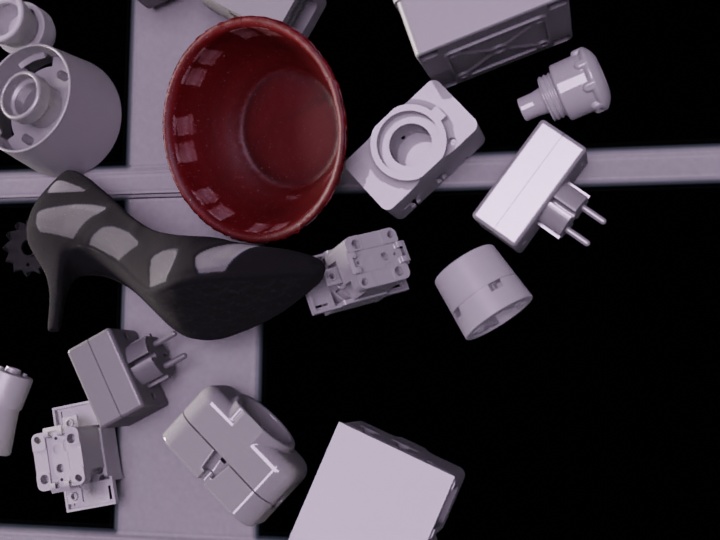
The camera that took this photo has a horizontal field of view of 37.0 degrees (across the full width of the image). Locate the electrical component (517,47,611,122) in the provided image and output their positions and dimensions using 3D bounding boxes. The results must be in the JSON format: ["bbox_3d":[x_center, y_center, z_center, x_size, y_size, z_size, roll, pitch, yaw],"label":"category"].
[{"bbox_3d":[0.143,-0.126,0.762,0.062,0.048,0.048,-22,80,17],"label":"electrical component"}]

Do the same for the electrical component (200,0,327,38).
[{"bbox_3d":[-0.053,-0.252,0.812,0.089,0.062,0.150,30,92,14],"label":"electrical component"}]

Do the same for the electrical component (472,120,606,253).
[{"bbox_3d":[0.135,-0.047,0.753,0.076,0.047,0.083,37,94,14],"label":"electrical component"}]

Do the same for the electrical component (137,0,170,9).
[{"bbox_3d":[-0.159,-0.245,0.819,0.059,0.095,0.053,-21,80,11],"label":"electrical component"}]

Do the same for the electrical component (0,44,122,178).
[{"bbox_3d":[-0.249,-0.128,0.858,0.099,0.064,0.099,-6,75,24],"label":"electrical component"}]

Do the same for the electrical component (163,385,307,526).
[{"bbox_3d":[-0.088,0.131,0.785,0.095,0.054,0.059,44,95,14],"label":"electrical component"}]

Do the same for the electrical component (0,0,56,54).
[{"bbox_3d":[-0.276,-0.196,0.863,0.045,0.055,0.045,-1,84,13],"label":"electrical component"}]

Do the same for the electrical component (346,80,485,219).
[{"bbox_3d":[0.040,-0.086,0.776,0.089,0.056,0.050,-43,77,6],"label":"electrical component"}]

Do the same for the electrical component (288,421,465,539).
[{"bbox_3d":[0.002,0.191,0.753,0.089,0.062,0.150,23,90,15],"label":"electrical component"}]

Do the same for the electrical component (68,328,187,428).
[{"bbox_3d":[-0.167,0.073,0.814,0.077,0.047,0.065,-29,79,9],"label":"electrical component"}]

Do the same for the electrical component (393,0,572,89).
[{"bbox_3d":[0.088,-0.178,0.747,0.109,0.109,0.056,-20,83,11],"label":"electrical component"}]

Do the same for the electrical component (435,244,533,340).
[{"bbox_3d":[0.085,0.015,0.756,0.055,0.055,0.047,-34,74,8],"label":"electrical component"}]

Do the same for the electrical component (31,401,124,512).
[{"bbox_3d":[-0.213,0.140,0.810,0.042,0.064,0.081,-13,81,11],"label":"electrical component"}]

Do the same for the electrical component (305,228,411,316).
[{"bbox_3d":[0.000,0.000,0.766,0.081,0.064,0.042,-15,78,-29],"label":"electrical component"}]

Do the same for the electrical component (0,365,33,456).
[{"bbox_3d":[-0.283,0.107,0.842,0.044,0.044,0.065,19,84,15],"label":"electrical component"}]
